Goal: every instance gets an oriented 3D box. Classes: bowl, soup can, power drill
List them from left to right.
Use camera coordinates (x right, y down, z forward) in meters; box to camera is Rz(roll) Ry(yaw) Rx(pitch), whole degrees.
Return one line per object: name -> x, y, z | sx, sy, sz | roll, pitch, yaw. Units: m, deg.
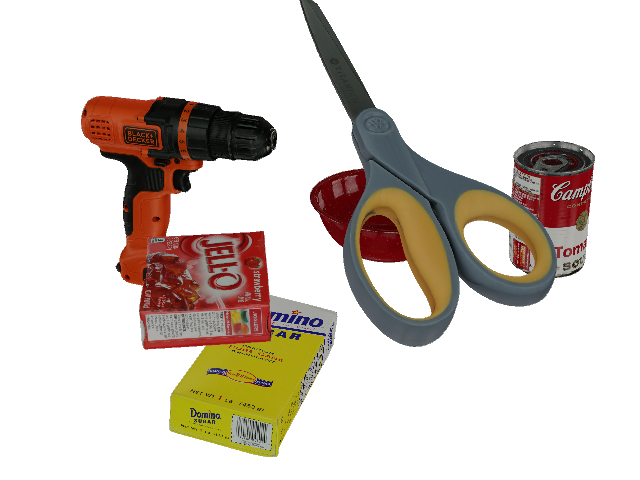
power drill -> -0.127, -0.043, 0.997 | 0.184, 0.188, 0.057 | 9, 30, 16
bowl -> 0.068, -0.021, 1.128 | 0.162, 0.055, 0.162 | 2, 27, -1
soup can -> 0.200, -0.027, 0.929 | 0.068, 0.102, 0.068 | -2, 28, 1

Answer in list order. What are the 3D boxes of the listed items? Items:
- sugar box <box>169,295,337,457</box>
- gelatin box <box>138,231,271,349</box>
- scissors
sugar box -> -0.053, 0.108, 0.916 | 0.093, 0.048, 0.176 | 13, 31, 11
gelatin box -> -0.067, 0.027, 0.630 | 0.073, 0.030, 0.089 | -3, 29, -3
scissors -> 0.044, -0.040, 0.467 | 0.096, 0.202, 0.016 | 3, -40, -10
